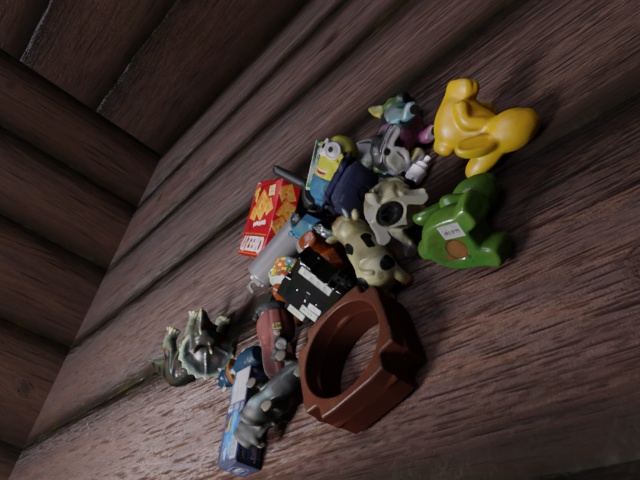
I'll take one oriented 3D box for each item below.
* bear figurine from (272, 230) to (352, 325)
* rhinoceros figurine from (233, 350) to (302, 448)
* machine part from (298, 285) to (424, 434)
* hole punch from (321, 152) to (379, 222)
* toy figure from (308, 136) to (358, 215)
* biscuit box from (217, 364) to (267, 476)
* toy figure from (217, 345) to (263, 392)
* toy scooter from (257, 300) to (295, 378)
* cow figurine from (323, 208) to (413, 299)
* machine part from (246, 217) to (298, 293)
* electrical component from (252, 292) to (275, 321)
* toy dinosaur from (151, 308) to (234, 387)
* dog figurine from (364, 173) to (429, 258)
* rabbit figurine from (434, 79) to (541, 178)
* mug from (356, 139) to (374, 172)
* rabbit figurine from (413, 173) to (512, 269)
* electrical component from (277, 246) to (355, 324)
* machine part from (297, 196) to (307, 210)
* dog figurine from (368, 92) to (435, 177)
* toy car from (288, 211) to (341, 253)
[{"bbox_3d":[-0.033,0.084,1.107,0.196,0.132,0.120,-37,66,18],"label":"bear figurine"},{"bbox_3d":[-0.086,0.292,0.985,0.073,0.112,0.190,33,73,33],"label":"rhinoceros figurine"},{"bbox_3d":[0.062,0.192,0.879,0.201,0.087,0.201,-47,28,20],"label":"machine part"},{"bbox_3d":[0.075,-0.098,1.141,0.092,0.115,0.142,22,77,32],"label":"hole punch"},{"bbox_3d":[0.027,-0.147,1.212,0.082,0.089,0.180,24,113,25],"label":"toy figure"},{"bbox_3d":[-0.144,0.352,1.056,0.059,0.062,0.203,-34,34,34],"label":"biscuit box"},{"bbox_3d":[-0.174,0.286,1.186,0.154,0.057,0.064,-42,24,34],"label":"toy figure"},{"bbox_3d":[-0.085,0.212,1.065,0.183,0.075,0.135,97,165,-54],"label":"toy scooter"},{"bbox_3d":[0.080,0.020,0.995,0.085,0.127,0.195,-45,31,14],"label":"cow figurine"},{"bbox_3d":[-0.097,0.030,1.313,0.243,0.079,0.079,-49,27,5],"label":"machine part"},{"bbox_3d":[-0.131,0.153,1.302,0.063,0.021,0.094,-14,48,53],"label":"electrical component"},{"bbox_3d":[-0.345,0.306,1.386,0.405,0.131,0.192,-44,28,34],"label":"toy dinosaur"},{"bbox_3d":[0.125,-0.081,0.997,0.121,0.172,0.191,-38,37,10],"label":"dog figurine"},{"bbox_3d":[0.284,-0.192,0.924,0.173,0.121,0.162,17,67,42],"label":"rabbit figurine"},{"bbox_3d":[0.102,-0.193,1.264,0.107,0.080,0.109,-6,44,44],"label":"mug"},{"bbox_3d":[0.234,-0.033,0.858,0.159,0.121,0.170,-31,17,49],"label":"rabbit figurine"},{"bbox_3d":[-0.014,0.095,1.001,0.058,0.115,0.134,-38,-16,-48],"label":"electrical component"},{"bbox_3d":[-0.039,-0.105,1.428,0.084,0.039,0.139,-54,24,-15],"label":"machine part"},{"bbox_3d":[0.160,-0.237,1.184,0.191,0.108,0.219,-55,22,6],"label":"dog figurine"},{"bbox_3d":[-0.002,-0.004,1.202,0.162,0.109,0.102,30,109,52],"label":"toy car"}]
